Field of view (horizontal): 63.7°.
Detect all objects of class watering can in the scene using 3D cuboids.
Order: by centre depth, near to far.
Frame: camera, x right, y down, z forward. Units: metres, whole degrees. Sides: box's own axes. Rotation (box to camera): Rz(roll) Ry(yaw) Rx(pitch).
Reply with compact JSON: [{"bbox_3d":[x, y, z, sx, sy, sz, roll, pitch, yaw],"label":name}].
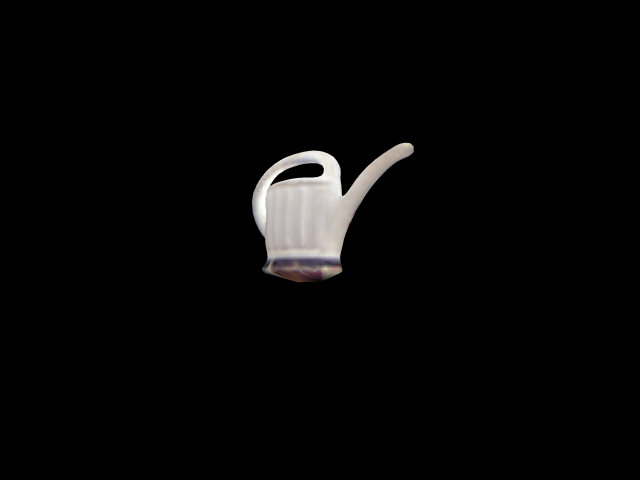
[{"bbox_3d":[0.003,-0.043,0.850,0.346,0.225,0.104,-4,-7,43],"label":"watering can"}]
